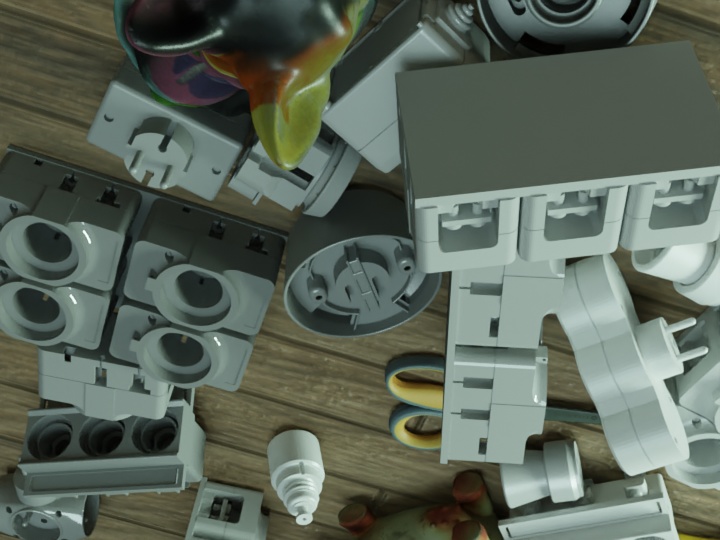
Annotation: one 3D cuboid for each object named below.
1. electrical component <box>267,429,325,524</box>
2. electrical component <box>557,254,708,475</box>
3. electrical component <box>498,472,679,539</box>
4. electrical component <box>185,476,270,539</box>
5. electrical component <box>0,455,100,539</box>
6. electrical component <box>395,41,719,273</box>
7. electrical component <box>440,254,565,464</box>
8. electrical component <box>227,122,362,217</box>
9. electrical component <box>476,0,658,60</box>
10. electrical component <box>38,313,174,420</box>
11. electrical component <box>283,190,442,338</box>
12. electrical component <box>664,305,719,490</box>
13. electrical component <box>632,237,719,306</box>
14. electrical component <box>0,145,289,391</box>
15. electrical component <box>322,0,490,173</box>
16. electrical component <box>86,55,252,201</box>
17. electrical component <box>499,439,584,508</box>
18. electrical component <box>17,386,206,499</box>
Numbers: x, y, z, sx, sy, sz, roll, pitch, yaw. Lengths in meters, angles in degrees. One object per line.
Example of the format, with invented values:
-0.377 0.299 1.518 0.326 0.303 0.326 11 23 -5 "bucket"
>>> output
-0.046 0.155 0.800 0.040 0.078 0.040 -6 128 -7 "electrical component"
0.178 0.053 0.672 0.074 0.052 0.138 -23 85 23 "electrical component"
0.175 0.197 0.810 0.121 0.063 0.078 -14 122 17 "electrical component"
-0.120 0.274 0.880 0.060 0.105 0.186 12 128 -3 "electrical component"
-0.255 0.177 0.858 0.077 0.044 0.079 4 127 4 "electrical component"
0.097 -0.054 0.535 0.150 0.089 0.061 -6 141 0 "electrical component"
0.084 0.017 0.655 0.060 0.105 0.186 3 128 4 "electrical component"
-0.035 -0.067 0.634 0.057 0.058 0.078 30 125 -13 "electrical component"
0.109 -0.152 0.561 0.099 0.064 0.099 6 117 12 "electrical component"
-0.177 0.068 0.760 0.089 0.050 0.055 11 128 -2 "electrical component"
0.000 0.000 0.673 0.099 0.064 0.099 -4 129 -5 "electrical component"
0.257 0.075 0.708 0.089 0.061 0.150 26 126 -13 "electrical component"
0.202 -0.008 0.660 0.055 0.045 0.045 27 126 -15 "electrical component"
-0.154 0.005 0.702 0.186 0.060 0.105 17 128 -7 "electrical component"
0.032 -0.108 0.591 0.061 0.061 0.096 39 122 -22 "electrical component"
-0.115 -0.073 0.626 0.083 0.075 0.047 26 126 -13 "electrical component"
0.134 0.150 0.792 0.055 0.045 0.045 -10 126 14 "electrical component"
-0.181 0.132 0.802 0.121 0.078 0.063 -5 149 11 "electrical component"
